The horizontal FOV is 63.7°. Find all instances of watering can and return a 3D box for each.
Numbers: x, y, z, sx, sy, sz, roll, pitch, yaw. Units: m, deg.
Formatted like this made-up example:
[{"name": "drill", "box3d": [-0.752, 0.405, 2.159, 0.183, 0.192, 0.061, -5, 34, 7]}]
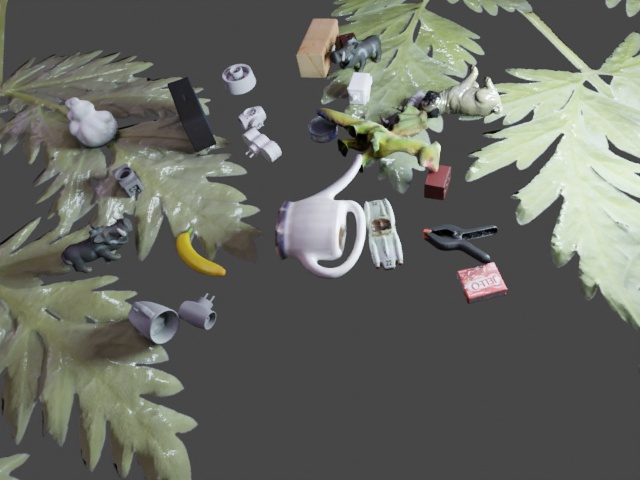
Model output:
[{"name": "watering can", "box3d": [0.004, -0.064, 1.277, 0.224, 0.355, 0.102, 0, -30, 11]}]

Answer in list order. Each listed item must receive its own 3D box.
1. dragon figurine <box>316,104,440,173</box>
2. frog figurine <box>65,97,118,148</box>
[{"name": "dragon figurine", "box3d": [0.178, -0.306, 1.419, 0.244, 0.119, 0.418, -22, 49, -16]}, {"name": "frog figurine", "box3d": [-0.720, -0.372, 1.615, 0.137, 0.125, 0.156, -14, -36, -1]}]
